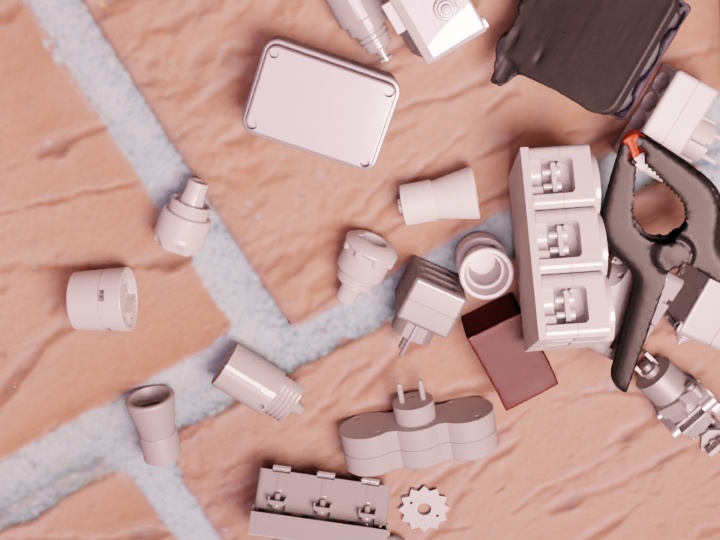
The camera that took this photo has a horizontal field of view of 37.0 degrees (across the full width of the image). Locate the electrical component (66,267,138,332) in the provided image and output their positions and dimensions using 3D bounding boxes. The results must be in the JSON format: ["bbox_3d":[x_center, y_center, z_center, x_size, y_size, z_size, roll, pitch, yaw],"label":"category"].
[{"bbox_3d":[-0.220,0.026,0.918,0.047,0.055,0.055,-2,108,4],"label":"electrical component"}]

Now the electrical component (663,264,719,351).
[{"bbox_3d":[0.302,0.025,0.911,0.061,0.061,0.096,22,108,-8],"label":"electrical component"}]

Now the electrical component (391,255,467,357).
[{"bbox_3d":[0.051,0.038,0.914,0.047,0.065,0.076,24,106,-7],"label":"electrical component"}]

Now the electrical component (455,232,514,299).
[{"bbox_3d":[0.104,-0.005,0.906,0.045,0.055,0.045,0,108,0],"label":"electrical component"}]

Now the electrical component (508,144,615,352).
[{"bbox_3d":[0.160,-0.015,0.854,0.062,0.089,0.150,-4,80,1],"label":"electrical component"}]

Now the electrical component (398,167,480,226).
[{"bbox_3d":[0.065,-0.059,0.897,0.065,0.044,0.044,-10,108,8],"label":"electrical component"}]

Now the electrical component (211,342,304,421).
[{"bbox_3d":[-0.085,0.103,0.948,0.081,0.043,0.043,33,105,-10],"label":"electrical component"}]

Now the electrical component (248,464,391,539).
[{"bbox_3d":[-0.035,0.214,0.969,0.121,0.078,0.063,9,78,-3],"label":"electrical component"}]

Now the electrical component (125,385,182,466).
[{"bbox_3d":[-0.182,0.141,0.962,0.044,0.044,0.065,-7,112,2],"label":"electrical component"}]

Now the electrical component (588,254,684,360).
[{"bbox_3d":[0.223,0.027,0.918,0.056,0.050,0.089,28,106,-8],"label":"electrical component"}]

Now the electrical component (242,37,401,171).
[{"bbox_3d":[-0.031,-0.134,0.864,0.113,0.057,0.078,18,107,-6],"label":"electrical component"}]

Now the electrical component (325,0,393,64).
[{"bbox_3d":[0.002,-0.200,0.851,0.040,0.040,0.078,-28,106,9],"label":"electrical component"}]

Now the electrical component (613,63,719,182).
[{"bbox_3d":[0.264,-0.112,0.875,0.076,0.047,0.083,26,107,-8],"label":"electrical component"}]

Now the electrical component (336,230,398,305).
[{"bbox_3d":[0.000,0.000,0.915,0.048,0.048,0.062,24,113,-7],"label":"electrical component"}]

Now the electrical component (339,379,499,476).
[{"bbox_3d":[0.050,0.132,0.952,0.138,0.052,0.073,-10,108,3],"label":"electrical component"}]

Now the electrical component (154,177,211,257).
[{"bbox_3d":[-0.145,-0.046,0.900,0.043,0.043,0.062,20,106,-6],"label":"electrical component"}]

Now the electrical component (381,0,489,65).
[{"bbox_3d":[0.055,-0.198,0.822,0.061,0.096,0.061,-30,106,10],"label":"electrical component"}]
